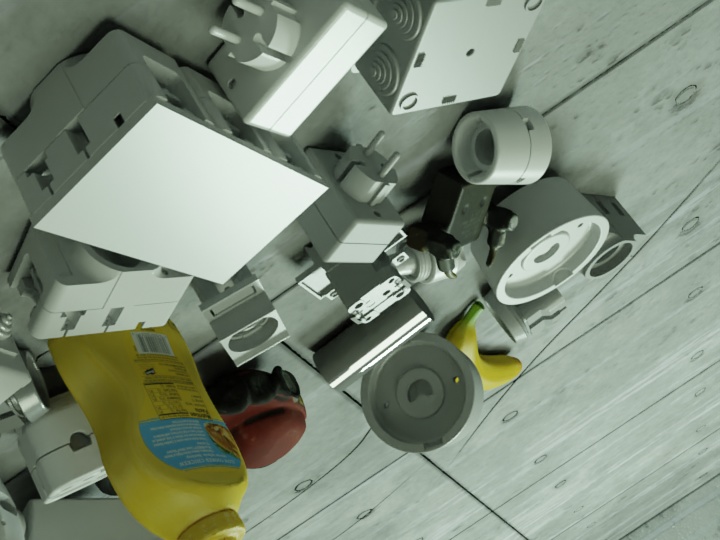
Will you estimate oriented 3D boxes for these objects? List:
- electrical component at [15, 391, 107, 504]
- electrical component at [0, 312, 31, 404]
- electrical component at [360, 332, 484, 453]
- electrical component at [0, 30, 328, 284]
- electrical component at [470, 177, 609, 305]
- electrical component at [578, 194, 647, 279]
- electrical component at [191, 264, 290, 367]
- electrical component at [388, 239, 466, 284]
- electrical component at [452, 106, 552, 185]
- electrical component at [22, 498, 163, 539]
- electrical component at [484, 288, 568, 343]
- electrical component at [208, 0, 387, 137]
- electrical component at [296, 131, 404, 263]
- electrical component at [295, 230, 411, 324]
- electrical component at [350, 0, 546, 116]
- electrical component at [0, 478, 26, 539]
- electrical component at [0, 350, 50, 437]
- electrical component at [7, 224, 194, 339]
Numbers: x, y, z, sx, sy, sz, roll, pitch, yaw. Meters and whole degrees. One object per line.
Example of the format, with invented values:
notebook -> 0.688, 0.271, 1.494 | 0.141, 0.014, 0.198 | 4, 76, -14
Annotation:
electrical component -> -0.202, 0.119, 0.743 | 0.054, 0.059, 0.095 | -23, 171, -26
electrical component -> -0.238, 0.052, 0.606 | 0.096, 0.061, 0.061 | -37, 153, 9
electrical component -> 0.061, 0.114, 0.985 | 0.108, 0.108, 0.060 | -39, 158, 11
electrical component -> -0.101, -0.056, 0.573 | 0.089, 0.061, 0.150 | -41, 152, 16
electrical component -> 0.141, -0.029, 0.879 | 0.108, 0.060, 0.108 | -25, 152, -15
electrical component -> 0.207, -0.029, 0.954 | 0.089, 0.055, 0.050 | 0, 138, -47
electrical component -> -0.083, 0.022, 0.720 | 0.042, 0.063, 0.081 | -29, 153, -6
electrical component -> 0.047, -0.010, 0.830 | 0.062, 0.043, 0.043 | -16, 149, -28
electrical component -> 0.097, -0.086, 0.748 | 0.047, 0.055, 0.055 | -7, 144, -34
electrical component -> -0.217, 0.220, 0.859 | 0.109, 0.056, 0.108 | 4, 154, -23
electrical component -> 0.152, 0.031, 0.996 | 0.057, 0.058, 0.078 | -36, 154, 0
electrical component -> -0.044, -0.119, 0.546 | 0.083, 0.047, 0.076 | -45, 151, 23
electrical component -> -0.002, -0.053, 0.680 | 0.047, 0.065, 0.076 | 0, 138, -47
electrical component -> 0.000, 0.000, 0.774 | 0.081, 0.063, 0.042 | -36, 152, 8
electrical component -> 0.051, -0.139, 0.615 | 0.100, 0.048, 0.099 | -16, 148, -30
electrical component -> -0.267, 0.183, 0.776 | 0.043, 0.077, 0.079 | -29, 153, -6
electrical component -> -0.230, 0.079, 0.680 | 0.055, 0.048, 0.066 | -21, 151, -7
electrical component -> -0.149, 0.000, 0.628 | 0.089, 0.050, 0.055 | -5, 142, -42
